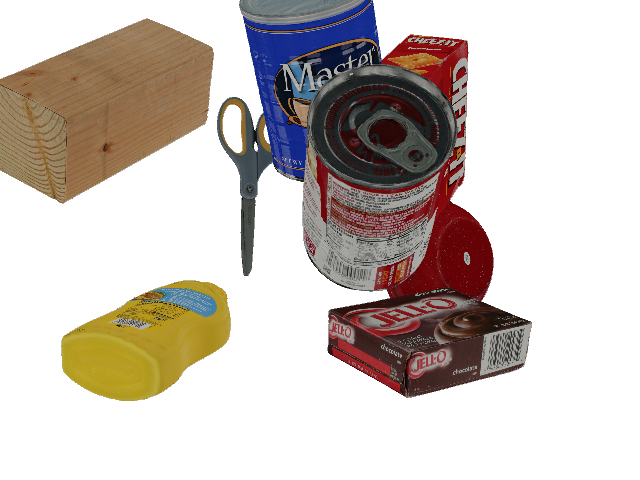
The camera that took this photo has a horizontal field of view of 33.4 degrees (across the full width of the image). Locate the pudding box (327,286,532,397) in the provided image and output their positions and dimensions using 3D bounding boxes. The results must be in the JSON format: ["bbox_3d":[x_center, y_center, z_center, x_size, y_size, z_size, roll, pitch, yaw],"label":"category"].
[{"bbox_3d":[0.074,0.068,0.740,0.113,0.039,0.090,-6,19,-35],"label":"pudding box"}]

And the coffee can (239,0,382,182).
[{"bbox_3d":[-0.001,-0.132,0.846,0.103,0.140,0.103,-8,31,5],"label":"coffee can"}]

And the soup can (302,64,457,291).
[{"bbox_3d":[0.026,-0.026,0.519,0.068,0.068,0.102,0,-31,-2],"label":"soup can"}]

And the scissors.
[{"bbox_3d":[-0.064,-0.067,1.203,0.096,0.202,0.016,-12,-6,-15],"label":"scissors"}]

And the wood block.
[{"bbox_3d":[-0.201,-0.128,1.011,0.090,0.091,0.205,27,38,21],"label":"wood block"}]

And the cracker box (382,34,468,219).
[{"bbox_3d":[0.085,-0.092,1.038,0.072,0.164,0.213,10,28,21],"label":"cracker box"}]

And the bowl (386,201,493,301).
[{"bbox_3d":[0.145,0.022,1.205,0.161,0.162,0.055,0,-6,-39],"label":"bowl"}]

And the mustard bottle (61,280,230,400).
[{"bbox_3d":[-0.133,0.077,0.930,0.096,0.058,0.191,8,18,22],"label":"mustard bottle"}]
